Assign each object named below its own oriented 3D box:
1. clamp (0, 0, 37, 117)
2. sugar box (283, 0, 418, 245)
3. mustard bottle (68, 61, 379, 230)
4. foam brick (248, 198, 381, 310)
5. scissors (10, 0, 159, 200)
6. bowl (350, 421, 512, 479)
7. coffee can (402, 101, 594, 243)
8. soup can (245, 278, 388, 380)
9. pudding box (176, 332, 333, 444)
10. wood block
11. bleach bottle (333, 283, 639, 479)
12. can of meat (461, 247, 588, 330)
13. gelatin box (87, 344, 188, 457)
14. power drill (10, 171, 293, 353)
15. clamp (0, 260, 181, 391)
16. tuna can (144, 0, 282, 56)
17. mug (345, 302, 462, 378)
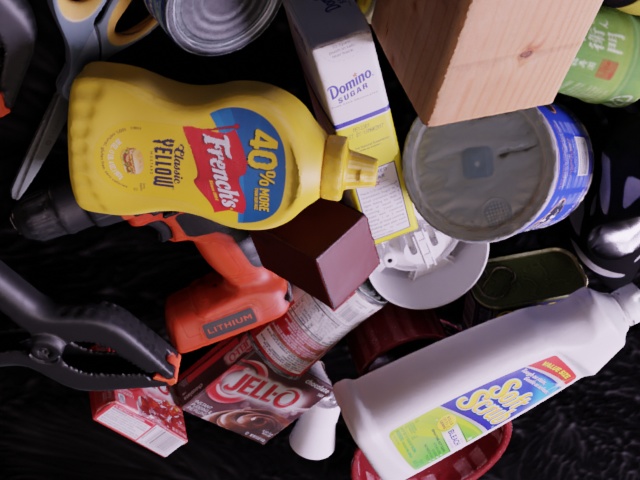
[{"bbox_3d":[-0.207,-0.149,0.632,0.120,0.039,0.171,-21,142,-1],"label":"clamp"},{"bbox_3d":[0.021,-0.089,0.726,0.048,0.093,0.176,-19,135,-4],"label":"sugar box"},{"bbox_3d":[-0.059,-0.054,0.672,0.191,0.058,0.096,7,119,4],"label":"mustard bottle"},{"bbox_3d":[-0.005,0.001,0.747,0.051,0.078,0.053,-41,138,-22],"label":"foam brick"},{"bbox_3d":[-0.165,-0.112,0.671,0.202,0.016,0.096,-46,144,12],"label":"scissors"},{"bbox_3d":[0.100,0.184,1.029,0.162,0.055,0.162,-10,133,-10],"label":"bowl"},{"bbox_3d":[0.128,-0.054,0.745,0.103,0.103,0.140,-43,167,21],"label":"coffee can"},{"bbox_3d":[-0.003,0.057,0.870,0.102,0.068,0.068,-41,131,19],"label":"soup can"},{"bbox_3d":[-0.056,0.126,0.929,0.090,0.039,0.113,-39,138,17],"label":"pudding box"},{"bbox_3d":[0.100,-0.164,0.561,0.090,0.090,0.206,-12,150,-18],"label":"wood block"},{"bbox_3d":[0.142,0.101,0.849,0.251,0.068,0.102,-28,134,3],"label":"bleach bottle"},{"bbox_3d":[0.176,0.060,0.942,0.102,0.057,0.084,-10,136,-10],"label":"can of meat"},{"bbox_3d":[-0.151,0.128,0.881,0.030,0.073,0.089,-36,132,16],"label":"gelatin box"},{"bbox_3d":[-0.110,0.002,0.790,0.184,0.057,0.187,-20,135,2],"label":"power drill"},{"bbox_3d":[-0.204,0.063,0.789,0.210,0.036,0.165,13,136,-9],"label":"clamp"},{"bbox_3d":[-0.065,-0.157,0.661,0.086,0.034,0.086,-23,143,-19],"label":"tuna can"},{"bbox_3d":[0.076,0.086,0.913,0.117,0.081,0.093,2,129,-21],"label":"mug"}]
